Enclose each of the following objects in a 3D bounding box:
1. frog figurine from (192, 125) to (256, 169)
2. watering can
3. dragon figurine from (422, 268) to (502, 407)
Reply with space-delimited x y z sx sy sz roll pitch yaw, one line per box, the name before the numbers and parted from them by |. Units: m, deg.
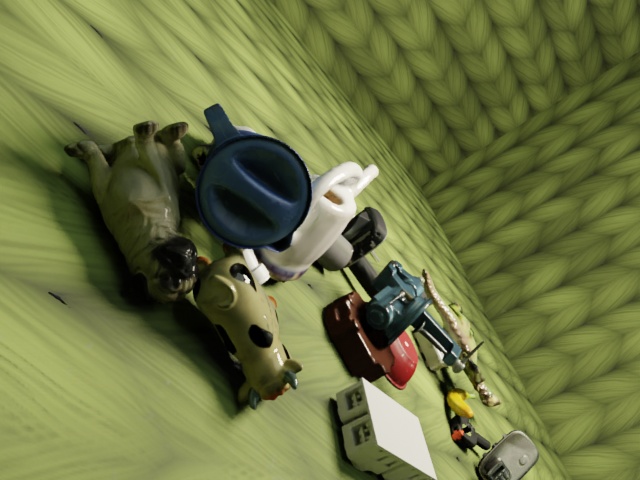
frog figurine | -0.128 -0.145 0.891 0.137 0.120 0.162 38 30 0
watering can | 0.003 -0.045 0.884 0.104 0.221 0.350 43 20 8
dragon figurine | 0.386 0.285 1.391 0.405 0.122 0.246 59 3 -18
